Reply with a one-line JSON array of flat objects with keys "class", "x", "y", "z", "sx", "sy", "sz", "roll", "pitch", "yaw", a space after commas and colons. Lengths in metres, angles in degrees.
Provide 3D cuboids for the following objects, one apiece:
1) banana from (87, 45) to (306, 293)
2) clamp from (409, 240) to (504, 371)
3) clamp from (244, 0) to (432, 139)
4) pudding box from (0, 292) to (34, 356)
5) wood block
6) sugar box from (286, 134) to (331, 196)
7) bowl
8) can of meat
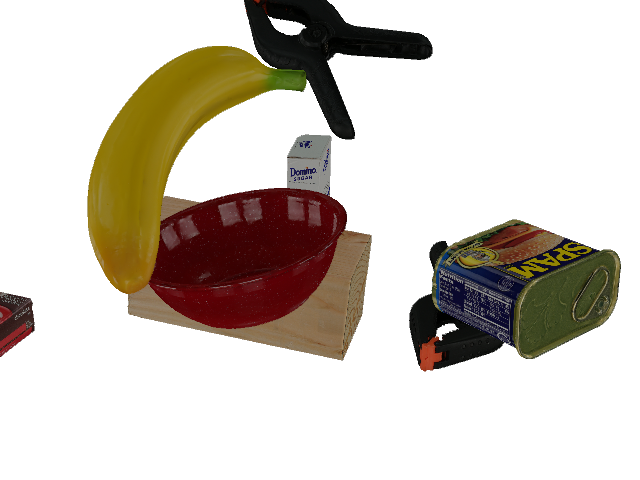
[{"class": "banana", "x": -0.075, "y": -0.052, "z": 0.548, "sx": 0.070, "sy": 0.037, "sz": 0.197, "roll": 18, "pitch": 45, "yaw": 15}, {"class": "clamp", "x": 0.138, "y": 0.061, "z": 1.025, "sx": 0.165, "sy": 0.036, "sz": 0.209, "roll": 19, "pitch": 32, "yaw": 33}, {"class": "clamp", "x": 0.009, "y": -0.173, "z": 0.925, "sx": 0.120, "sy": 0.171, "sz": 0.039, "roll": -37, "pitch": -21, "yaw": -21}, {"class": "pudding box", "x": -0.324, "y": 0.075, "z": 0.938, "sx": 0.114, "sy": 0.039, "sz": 0.090, "roll": 8, "pitch": 25, "yaw": 19}, {"class": "wood block", "x": -0.066, "y": 0.033, "z": 0.991, "sx": 0.206, "sy": 0.090, "sz": 0.090, "roll": 11, "pitch": 28, "yaw": 10}, {"class": "sugar box", "x": -0.015, "y": -0.027, "z": 1.241, "sx": 0.048, "sy": 0.176, "sz": 0.093, "roll": 2, "pitch": 21, "yaw": 8}, {"class": "bowl", "x": -0.055, "y": 0.018, "z": 0.781, "sx": 0.162, "sy": 0.055, "sz": 0.162, "roll": -10, "pitch": 25, "yaw": 4}, {"class": "can of meat", "x": 0.139, "y": 0.029, "z": 0.730, "sx": 0.101, "sy": 0.057, "sz": 0.084, "roll": -19, "pitch": 29, "yaw": -34}]
